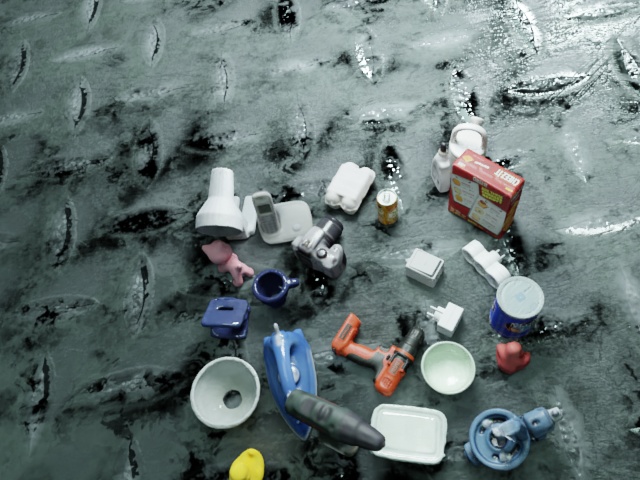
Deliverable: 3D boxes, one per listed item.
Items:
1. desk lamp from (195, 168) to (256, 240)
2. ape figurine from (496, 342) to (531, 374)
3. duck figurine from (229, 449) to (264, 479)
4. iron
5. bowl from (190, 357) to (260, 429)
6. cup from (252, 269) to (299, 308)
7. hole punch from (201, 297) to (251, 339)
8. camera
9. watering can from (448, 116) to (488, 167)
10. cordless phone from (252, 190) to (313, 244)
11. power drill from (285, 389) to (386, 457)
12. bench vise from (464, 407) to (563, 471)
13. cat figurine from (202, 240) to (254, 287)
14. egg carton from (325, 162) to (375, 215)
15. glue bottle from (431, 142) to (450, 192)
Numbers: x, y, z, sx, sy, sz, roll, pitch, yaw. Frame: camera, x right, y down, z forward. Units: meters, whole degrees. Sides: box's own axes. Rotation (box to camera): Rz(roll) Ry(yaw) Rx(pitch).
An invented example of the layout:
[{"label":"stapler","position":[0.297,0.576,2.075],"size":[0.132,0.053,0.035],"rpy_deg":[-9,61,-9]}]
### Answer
[{"label":"desk lamp","position":[-0.247,-0.080,1.522],"size":[0.117,0.214,0.203],"rpy_deg":[-1,61,8]},{"label":"ape figurine","position":[0.439,0.261,1.306],"size":[0.077,0.092,0.076],"rpy_deg":[37,72,24]},{"label":"duck figurine","position":[-0.169,0.511,1.261],"size":[0.077,0.086,0.105],"rpy_deg":[16,65,16]},{"label":"iron","position":[-0.069,0.321,1.319],"size":[0.118,0.142,0.258],"rpy_deg":[-15,60,0]},{"label":"bowl","position":[-0.216,0.367,1.353],"size":[0.167,0.075,0.167],"rpy_deg":[-3,61,6]},{"label":"cup","position":[-0.105,0.130,1.455],"size":[0.117,0.095,0.091],"rpy_deg":[-11,60,2]},{"label":"hole punch","position":[-0.237,0.189,1.444],"size":[0.108,0.091,0.101],"rpy_deg":[0,62,9]},{"label":"camera","position":[0.014,0.005,1.503],"size":[0.142,0.101,0.137],"rpy_deg":[29,69,22]},{"label":"watering can","position":[0.395,-0.253,1.535],"size":[0.101,0.194,0.173],"rpy_deg":[-3,61,7]},{"label":"cordless phone","position":[-0.101,-0.073,1.514],"size":[0.147,0.185,0.094],"rpy_deg":[-13,60,1]},{"label":"power drill","position":[0.039,0.399,1.222],"size":[0.229,0.209,0.076],"rpy_deg":[21,67,19]},{"label":"bench vise","position":[0.395,0.381,1.174],"size":[0.207,0.220,0.121],"rpy_deg":[-38,63,-12]},{"label":"cat figurine","position":[-0.245,0.049,1.507],"size":[0.127,0.118,0.067],"rpy_deg":[35,72,24]},{"label":"egg carton","position":[0.083,-0.146,1.594],"size":[0.107,0.069,0.150],"rpy_deg":[21,66,18]},{"label":"glue bottle","position":[0.326,-0.203,1.530],"size":[0.037,0.173,0.078],"rpy_deg":[-17,60,-1]}]
